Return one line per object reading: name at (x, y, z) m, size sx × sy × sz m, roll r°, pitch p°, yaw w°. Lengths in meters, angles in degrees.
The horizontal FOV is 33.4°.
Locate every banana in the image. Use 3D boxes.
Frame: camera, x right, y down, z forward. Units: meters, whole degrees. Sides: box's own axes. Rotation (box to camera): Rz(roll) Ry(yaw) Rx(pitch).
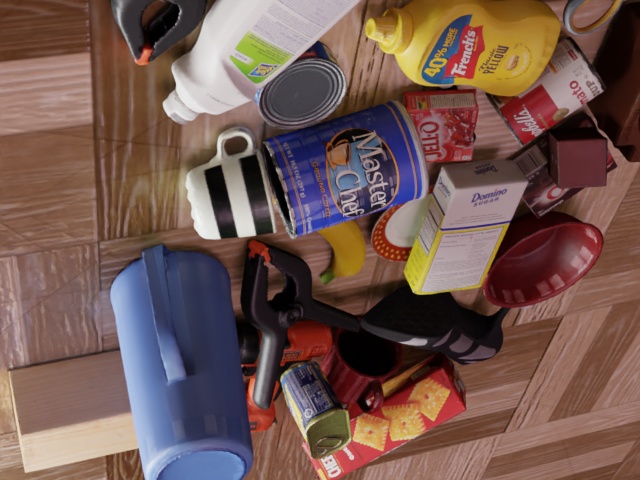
banana at (0.010, -0.005, 1.184) m, size 0.069 × 0.037 × 0.197 m, roll -26°, pitch 144°, yaw 2°

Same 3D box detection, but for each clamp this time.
clamp at (-0.110, -0.213, 0.855) m, size 0.120 × 0.039 × 0.172 m, roll 1°, pitch 142°, yaw -21°
clamp at (-0.045, 0.090, 1.224) m, size 0.164 × 0.036 × 0.210 m, roll -45°, pitch 133°, yaw -17°

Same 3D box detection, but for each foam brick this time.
foam brick at (0.273, -0.088, 1.137) m, size 0.051 × 0.078 × 0.053 m, roll -2°, pitch 104°, yaw 4°

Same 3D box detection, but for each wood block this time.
wood block at (-0.250, 0.192, 1.249) m, size 0.205 × 0.091 × 0.090 m, roll -10°, pitch 143°, yaw -18°

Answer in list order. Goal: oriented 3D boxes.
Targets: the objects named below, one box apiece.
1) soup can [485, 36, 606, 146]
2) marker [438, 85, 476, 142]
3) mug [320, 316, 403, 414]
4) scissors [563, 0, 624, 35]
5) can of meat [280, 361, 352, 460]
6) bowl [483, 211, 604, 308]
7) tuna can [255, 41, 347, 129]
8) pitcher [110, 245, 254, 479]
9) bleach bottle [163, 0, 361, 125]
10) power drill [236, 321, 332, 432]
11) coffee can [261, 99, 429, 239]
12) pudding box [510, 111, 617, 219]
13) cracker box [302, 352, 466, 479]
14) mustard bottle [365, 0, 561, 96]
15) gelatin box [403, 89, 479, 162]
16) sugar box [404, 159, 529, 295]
soup can at (0.230, -0.152, 1.091) m, size 0.102 × 0.068 × 0.068 m, roll -34°, pitch 143°, yaw 13°
marker at (0.141, -0.136, 1.103) m, size 0.020 × 0.020 × 0.121 m, roll -27°, pitch 144°, yaw 5°
mug at (0.052, 0.167, 1.362) m, size 0.093 × 0.117 × 0.082 m, roll -6°, pitch 146°, yaw -27°
scissors at (0.283, -0.285, 0.987) m, size 0.096 × 0.016 × 0.202 m, roll 32°, pitch 100°, yaw -18°
can of meat at (-0.006, 0.209, 1.318) m, size 0.057 × 0.084 × 0.102 m, roll -24°, pitch 144°, yaw -11°
bowl at (0.268, 0.014, 1.331) m, size 0.162 × 0.055 × 0.162 m, roll -14°, pitch 143°, yaw -11°
tuna can at (-0.021, -0.145, 0.992) m, size 0.086 × 0.034 × 0.086 m, roll -15°, pitch 143°, yaw -11°
pitcher at (-0.143, 0.132, 1.101) m, size 0.149 × 0.243 × 0.145 m, roll 22°, pitch 127°, yaw -36°
bleach bottle at (-0.048, -0.189, 0.899) m, size 0.251 × 0.068 × 0.102 m, roll -40°, pitch 140°, yaw 25°
power drill at (-0.093, 0.171, 1.332) m, size 0.184 × 0.057 × 0.188 m, roll 1°, pitch 138°, yaw -30°
coffee can at (0.024, -0.070, 1.052) m, size 0.140 × 0.103 × 0.103 m, roll -18°, pitch 144°, yaw -7°
pudding box at (0.276, -0.085, 1.224) m, size 0.113 × 0.039 × 0.090 m, roll -33°, pitch 142°, yaw 13°
cracker box at (0.090, 0.235, 1.445) m, size 0.214 × 0.072 × 0.164 m, roll -29°, pitch 179°, yaw 8°
mustard bottle at (0.127, -0.187, 0.998) m, size 0.191 × 0.058 × 0.096 m, roll 2°, pitch 137°, yaw -30°
gelatin box at (0.121, -0.114, 1.087) m, size 0.073 × 0.030 × 0.089 m, roll -2°, pitch 148°, yaw 1°
sugar box at (0.162, -0.013, 1.212) m, size 0.093 × 0.048 × 0.176 m, roll -6°, pitch 136°, yaw -21°
